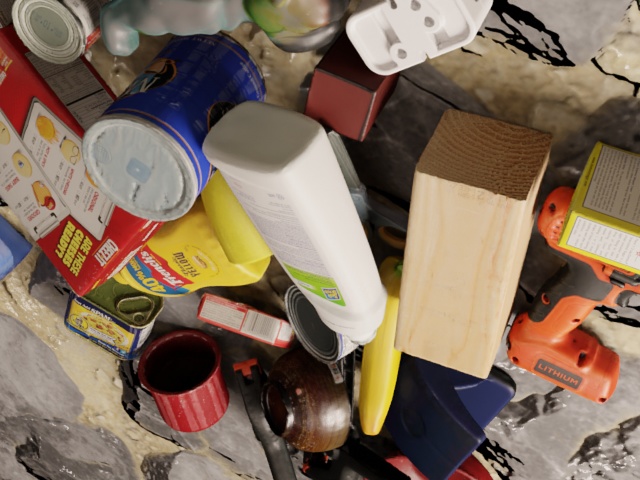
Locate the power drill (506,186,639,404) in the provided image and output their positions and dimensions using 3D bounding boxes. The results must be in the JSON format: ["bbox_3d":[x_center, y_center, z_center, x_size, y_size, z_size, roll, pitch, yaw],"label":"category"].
[{"bbox_3d":[0.249,0.055,0.894,0.184,0.057,0.188,26,135,9],"label":"power drill"}]

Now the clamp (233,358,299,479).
[{"bbox_3d":[-0.054,0.212,1.174,0.039,0.120,0.171,-23,120,0],"label":"clamp"}]

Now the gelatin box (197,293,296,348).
[{"bbox_3d":[-0.073,0.083,1.092,0.089,0.030,0.073,18,175,15],"label":"gelatin box"}]

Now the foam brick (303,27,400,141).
[{"bbox_3d":[0.028,-0.126,0.833,0.051,0.078,0.053,24,135,9],"label":"foam brick"}]

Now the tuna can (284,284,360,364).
[{"bbox_3d":[0.004,0.075,1.039,0.086,0.033,0.086,40,144,36],"label":"tuna can"}]

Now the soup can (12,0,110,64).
[{"bbox_3d":[-0.196,-0.198,0.873,0.068,0.102,0.068,15,135,16],"label":"soup can"}]

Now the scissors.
[{"bbox_3d":[0.048,-0.033,0.905,0.096,0.016,0.202,13,157,3],"label":"scissors"}]

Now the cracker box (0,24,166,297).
[{"bbox_3d":[-0.236,-0.077,0.994,0.214,0.072,0.164,51,136,2],"label":"cracker box"}]

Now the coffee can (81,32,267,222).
[{"bbox_3d":[-0.119,-0.098,0.894,0.103,0.140,0.103,16,135,16],"label":"coffee can"}]

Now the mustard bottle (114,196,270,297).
[{"bbox_3d":[-0.148,0.013,1.074,0.192,0.058,0.096,-12,128,37],"label":"mustard bottle"}]

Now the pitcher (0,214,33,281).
[{"bbox_3d":[-0.430,-0.038,1.136,0.149,0.145,0.242,-35,107,13],"label":"pitcher"}]

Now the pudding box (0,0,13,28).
[{"bbox_3d":[-0.330,-0.238,0.958,0.090,0.039,0.113,-4,129,31],"label":"pudding box"}]

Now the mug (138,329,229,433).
[{"bbox_3d":[-0.155,0.154,1.197,0.117,0.093,0.081,39,153,39],"label":"mug"}]

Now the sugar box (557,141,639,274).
[{"bbox_3d":[0.275,-0.007,0.793,0.176,0.093,0.048,22,138,10],"label":"sugar box"}]

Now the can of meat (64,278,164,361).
[{"bbox_3d":[-0.231,0.079,1.184,0.102,0.057,0.084,30,139,2],"label":"can of meat"}]

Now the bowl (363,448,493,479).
[{"bbox_3d":[0.130,0.268,1.156,0.162,0.055,0.162,16,135,16],"label":"bowl"}]

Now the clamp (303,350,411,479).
[{"bbox_3d":[0.022,0.205,1.145,0.210,0.036,0.164,-43,62,61],"label":"clamp"}]

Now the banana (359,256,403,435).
[{"bbox_3d":[0.060,0.089,1.009,0.037,0.069,0.198,12,119,11],"label":"banana"}]

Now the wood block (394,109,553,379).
[{"bbox_3d":[0.124,0.006,0.892,0.090,0.090,0.206,17,136,14],"label":"wood block"}]

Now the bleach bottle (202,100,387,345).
[{"bbox_3d":[-0.006,0.001,0.897,0.103,0.068,0.250,22,151,37],"label":"bleach bottle"}]
